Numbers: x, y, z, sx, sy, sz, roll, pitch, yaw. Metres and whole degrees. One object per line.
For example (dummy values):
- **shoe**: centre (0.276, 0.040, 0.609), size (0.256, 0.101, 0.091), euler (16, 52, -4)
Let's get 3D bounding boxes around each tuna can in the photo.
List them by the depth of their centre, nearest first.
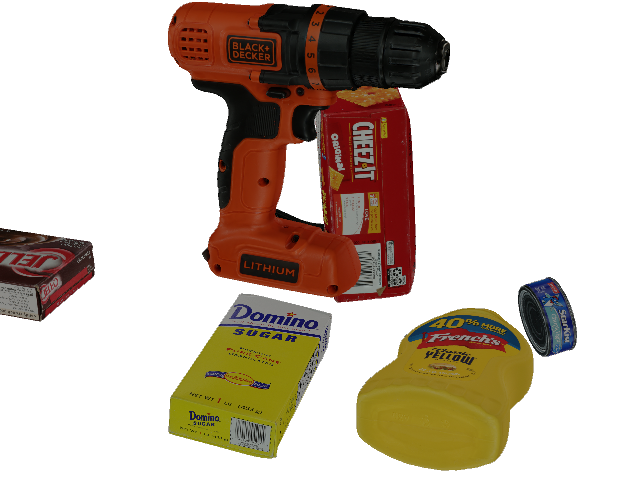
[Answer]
- **tuna can**: centre (0.254, 0.086, 1.201), size (0.033, 0.086, 0.086), euler (-16, 2, -8)

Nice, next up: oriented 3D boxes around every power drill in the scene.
- **power drill**: centre (-0.009, -0.060, 0.696), size (0.185, 0.188, 0.057), euler (10, 23, 21)

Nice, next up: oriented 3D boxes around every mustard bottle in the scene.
- **mustard bottle**: centre (0.099, 0.092, 0.751), size (0.096, 0.058, 0.191), euler (5, 18, 20)

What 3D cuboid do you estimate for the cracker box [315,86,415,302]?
- **cracker box**: centre (0.034, -0.071, 0.911), size (0.072, 0.164, 0.213), euler (-5, 26, 0)

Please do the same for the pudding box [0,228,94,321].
- **pudding box**: centre (-0.261, 0.026, 0.899), size (0.114, 0.039, 0.090), euler (6, 24, 17)

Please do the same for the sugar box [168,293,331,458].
- **sugar box**: centre (-0.057, 0.112, 0.929), size (0.093, 0.048, 0.176), euler (13, 32, 10)

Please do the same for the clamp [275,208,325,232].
- **clamp**: centre (-0.008, 0.005, 1.174), size (0.210, 0.036, 0.164), euler (16, 19, -6)
